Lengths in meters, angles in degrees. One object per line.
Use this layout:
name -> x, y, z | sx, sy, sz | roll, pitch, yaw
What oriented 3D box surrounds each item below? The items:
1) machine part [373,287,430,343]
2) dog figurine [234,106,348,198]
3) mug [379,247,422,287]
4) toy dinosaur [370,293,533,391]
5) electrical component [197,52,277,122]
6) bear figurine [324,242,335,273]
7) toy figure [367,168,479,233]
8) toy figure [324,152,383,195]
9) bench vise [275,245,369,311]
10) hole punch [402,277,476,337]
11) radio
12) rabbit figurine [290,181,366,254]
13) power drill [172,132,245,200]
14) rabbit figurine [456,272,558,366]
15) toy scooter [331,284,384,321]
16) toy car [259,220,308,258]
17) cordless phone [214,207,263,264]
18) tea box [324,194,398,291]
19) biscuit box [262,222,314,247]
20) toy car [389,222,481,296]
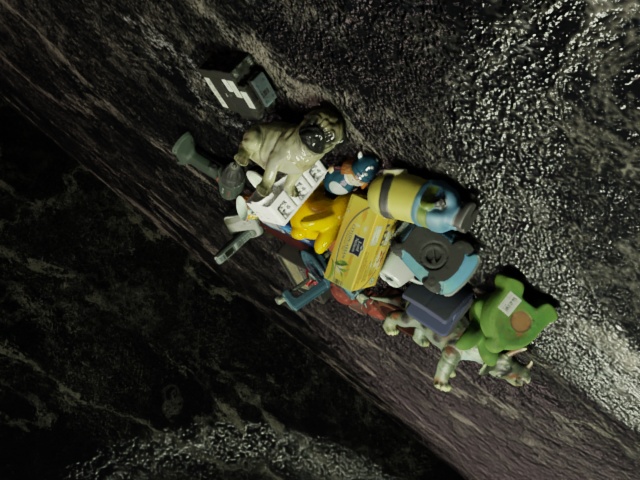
machine part -> 0.225, 0.193, 1.395 | 0.179, 0.056, 0.179 | 35, 163, 12
dog figurine -> -0.049, -0.187, 0.947 | 0.172, 0.121, 0.190 | 53, 124, 14
mug -> 0.173, 0.047, 1.060 | 0.109, 0.107, 0.081 | 43, 163, -6
toy dinosaur -> 0.265, 0.182, 1.179 | 0.131, 0.192, 0.405 | 6, -151, -48
electrical component -> -0.142, -0.277, 0.972 | 0.134, 0.058, 0.114 | 24, 159, 39
bear figurine -> 0.000, -0.007, 1.237 | 0.196, 0.132, 0.120 | 30, -170, 8
toy figure -> 0.158, -0.060, 0.860 | 0.180, 0.089, 0.082 | 29, 152, 34
toy figure -> 0.059, -0.117, 0.977 | 0.064, 0.057, 0.154 | 5, 174, -24
bench vise -> 0.004, 0.106, 1.344 | 0.224, 0.241, 0.128 | 53, 164, 14
hole punch -> 0.238, 0.115, 1.080 | 0.142, 0.116, 0.092 | 31, 166, 31
radio -> -0.038, 0.100, 1.647 | 0.131, 0.073, 0.229 | 28, 159, 31
rabbit figurine -> 0.019, -0.058, 1.082 | 0.173, 0.162, 0.121 | -5, 123, 41
power drill -> -0.285, -0.199, 1.421 | 0.207, 0.086, 0.232 | 29, 164, 5
rabbit figurine -> 0.327, 0.149, 0.982 | 0.121, 0.159, 0.170 | 30, 177, -2
toy scooter -> 0.106, 0.158, 1.494 | 0.184, 0.075, 0.135 | 32, 169, 16
toy car -> -0.091, -0.023, 1.491 | 0.202, 0.053, 0.089 | 28, 144, 33
cordless phone -> -0.266, -0.017, 1.633 | 0.089, 0.184, 0.146 | 37, 163, 21
tea box -> 0.081, 0.003, 1.002 | 0.068, 0.169, 0.098 | 28, -164, 30
biscuit box -> -0.074, -0.051, 1.376 | 0.203, 0.063, 0.059 | 24, 156, 38
toy car -> 0.208, 0.031, 0.970 | 0.162, 0.109, 0.102 | 39, -178, 27
